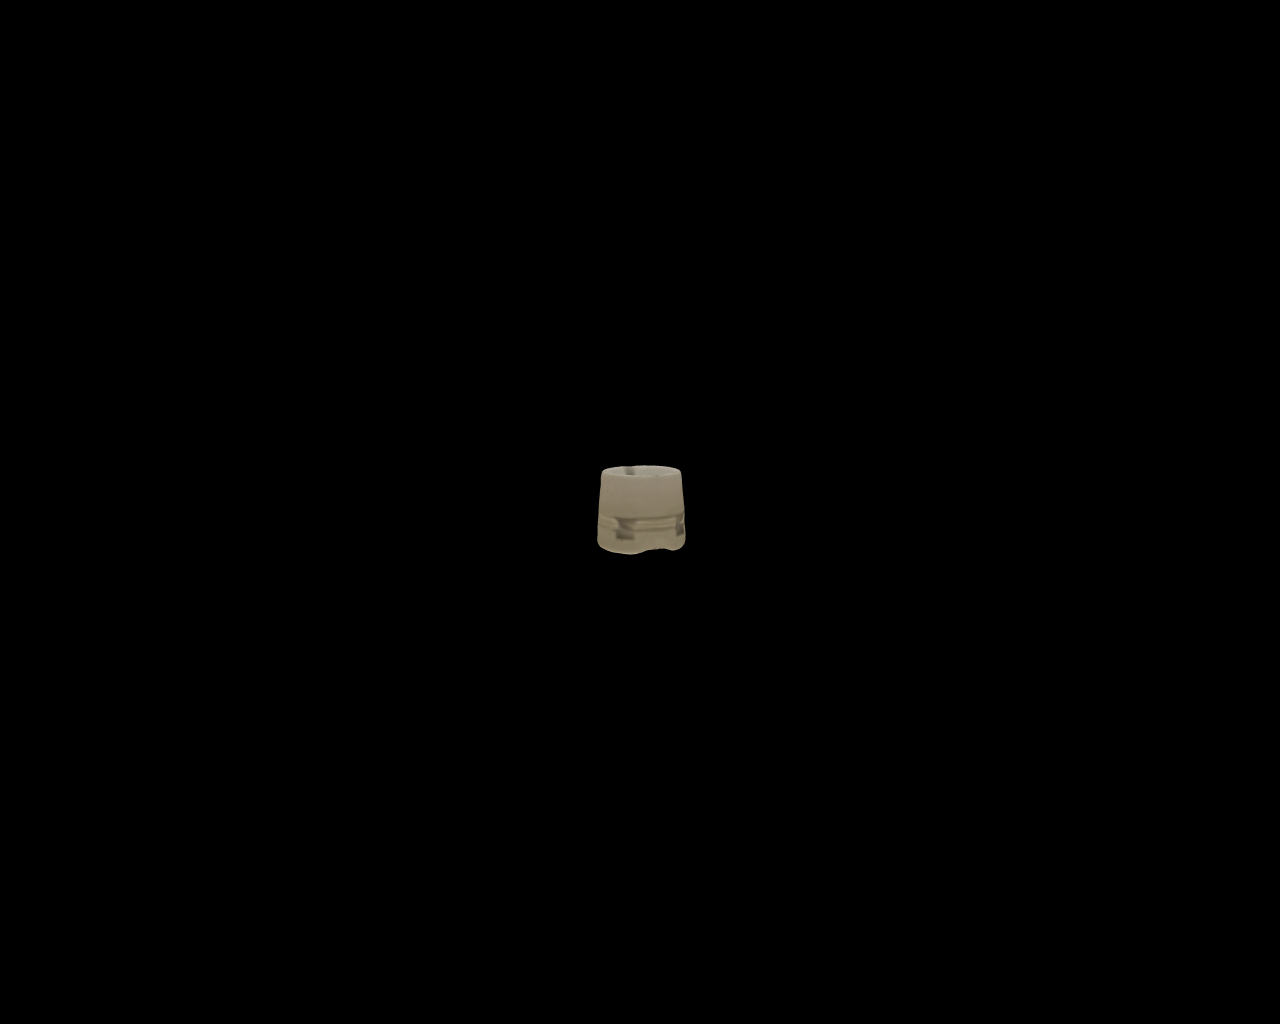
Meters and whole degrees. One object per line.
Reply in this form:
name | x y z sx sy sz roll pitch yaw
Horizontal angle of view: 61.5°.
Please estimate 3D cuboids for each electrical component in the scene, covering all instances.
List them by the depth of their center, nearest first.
electrical component | 0.001 -0.003 0.650 0.055 0.047 0.055 0 9 0
